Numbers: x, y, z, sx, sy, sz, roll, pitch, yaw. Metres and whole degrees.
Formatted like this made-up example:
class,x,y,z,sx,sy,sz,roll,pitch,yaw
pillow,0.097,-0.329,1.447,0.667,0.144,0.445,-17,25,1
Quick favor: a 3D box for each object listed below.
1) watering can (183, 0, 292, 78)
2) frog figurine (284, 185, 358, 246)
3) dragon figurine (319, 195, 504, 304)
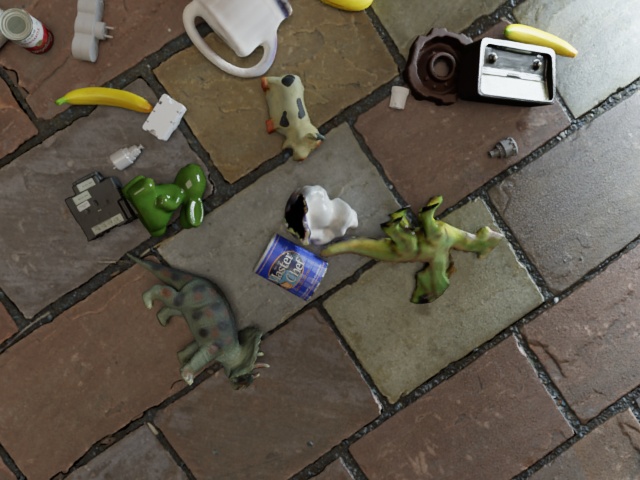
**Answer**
class,x,y,z,sx,sy,sz,roll,pitch,yaw
watering can,-0.209,-0.519,1.101,0.224,0.105,0.344,-43,111,-1
frog figurine,0.004,-0.059,1.174,0.160,0.121,0.138,-13,87,-40
dragon figurine,0.223,0.042,1.189,0.411,0.123,0.240,-23,103,-3
